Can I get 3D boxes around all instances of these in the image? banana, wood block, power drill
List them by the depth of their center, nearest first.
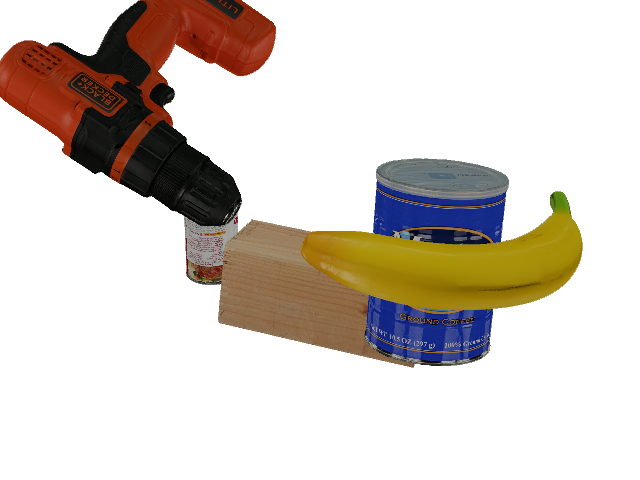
[{"bbox_3d":[0.085,0.012,0.609,0.197,0.037,0.070,-8,37,-33],"label":"banana"},{"bbox_3d":[-0.104,-0.109,0.750,0.184,0.187,0.057,35,-45,0],"label":"power drill"},{"bbox_3d":[0.009,0.052,1.091,0.206,0.091,0.090,12,22,12],"label":"wood block"}]

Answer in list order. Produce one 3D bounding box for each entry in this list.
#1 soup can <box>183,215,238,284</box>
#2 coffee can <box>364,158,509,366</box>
[{"bbox_3d":[-0.135,-0.005,1.322,0.068,0.102,0.068,0,26,0],"label":"soup can"},{"bbox_3d":[0.090,0.015,0.845,0.103,0.140,0.103,3,17,-1],"label":"coffee can"}]
